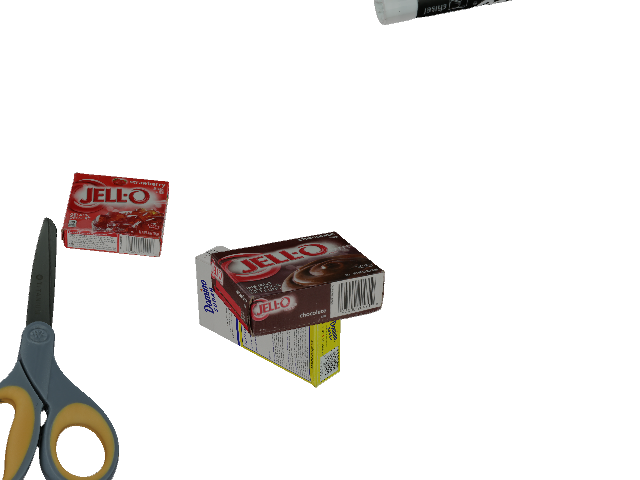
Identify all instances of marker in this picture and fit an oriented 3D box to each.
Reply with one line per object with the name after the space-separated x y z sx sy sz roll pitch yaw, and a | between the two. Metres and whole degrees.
0.084 -0.117 0.480 0.121 0.020 0.020 -12 2 -8 | marker

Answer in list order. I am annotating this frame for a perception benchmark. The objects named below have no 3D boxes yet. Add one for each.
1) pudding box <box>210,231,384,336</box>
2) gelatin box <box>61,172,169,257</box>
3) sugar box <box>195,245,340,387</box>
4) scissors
-0.019 0.032 0.831 0.113 0.039 0.090 -8 25 -23 | pudding box
-0.186 -0.025 0.976 0.089 0.073 0.030 6 -43 -6 | gelatin box
-0.057 0.078 1.141 0.176 0.093 0.048 26 39 36 | sugar box
-0.148 0.070 0.621 0.096 0.201 0.016 18 -44 -5 | scissors
